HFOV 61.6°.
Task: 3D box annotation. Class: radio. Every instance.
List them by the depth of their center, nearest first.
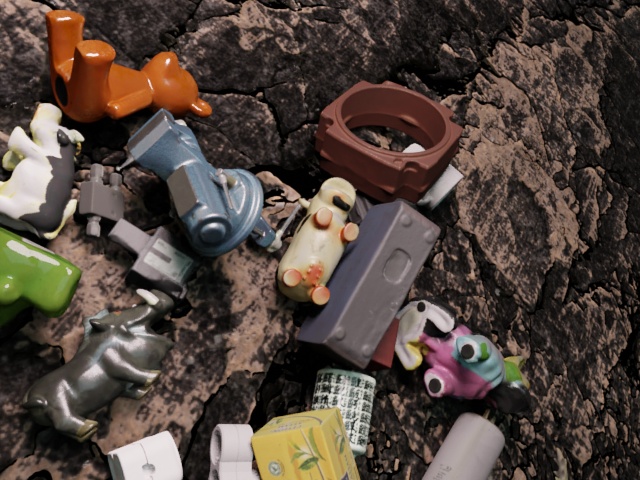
[{"bbox_3d":[0.065,0.059,0.734,0.073,0.131,0.229,32,78,-13],"label":"radio"}]

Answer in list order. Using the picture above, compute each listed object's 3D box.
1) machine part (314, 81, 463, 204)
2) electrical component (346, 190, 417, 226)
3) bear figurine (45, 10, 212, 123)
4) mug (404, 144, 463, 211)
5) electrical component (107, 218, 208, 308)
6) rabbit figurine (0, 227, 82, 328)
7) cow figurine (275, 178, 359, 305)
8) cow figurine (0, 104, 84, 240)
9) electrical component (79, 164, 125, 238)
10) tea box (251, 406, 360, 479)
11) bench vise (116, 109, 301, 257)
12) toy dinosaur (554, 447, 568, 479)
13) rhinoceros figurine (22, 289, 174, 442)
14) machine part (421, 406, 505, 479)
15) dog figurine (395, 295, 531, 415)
[{"bbox_3d":[0.110,-0.164,0.865,0.202,0.087,0.201,32,51,16],"label":"machine part"},{"bbox_3d":[0.108,-0.024,0.873,0.115,0.058,0.134,-18,79,-31],"label":"electrical component"},{"bbox_3d":[-0.238,-0.214,0.700,0.196,0.131,0.120,-18,54,-38],"label":"bear figurine"},{"bbox_3d":[0.176,-0.109,0.937,0.107,0.080,0.109,46,60,11],"label":"mug"},{"bbox_3d":[-0.212,0.024,0.680,0.119,0.048,0.075,31,58,-15],"label":"electrical component"},{"bbox_3d":[-0.348,0.072,0.538,0.159,0.121,0.170,35,76,-37],"label":"rabbit figurine"},{"bbox_3d":[-0.002,-0.002,0.778,0.085,0.127,0.195,29,73,-16],"label":"cow figurine"},{"bbox_3d":[-0.329,-0.086,0.646,0.098,0.068,0.167,24,60,-19],"label":"cow figurine"},{"bbox_3d":[-0.271,-0.045,0.673,0.063,0.021,0.094,35,49,-66],"label":"electrical component"},{"bbox_3d":[-0.006,0.293,0.632,0.068,0.098,0.169,-12,83,-69],"label":"tea box"},{"bbox_3d":[-0.135,-0.055,0.702,0.224,0.129,0.240,45,5,40],"label":"bench vise"},{"bbox_3d":[0.253,0.478,0.724,0.471,0.105,0.198,-27,81,-39],"label":"toy dinosaur"},{"bbox_3d":[-0.238,0.137,0.612,0.112,0.073,0.190,42,58,4],"label":"rhinoceros figurine"},{"bbox_3d":[0.194,0.333,0.763,0.079,0.079,0.243,49,56,-4],"label":"machine part"},{"bbox_3d":[0.228,0.182,0.826,0.219,0.108,0.192,24,18,-42],"label":"dog figurine"}]
